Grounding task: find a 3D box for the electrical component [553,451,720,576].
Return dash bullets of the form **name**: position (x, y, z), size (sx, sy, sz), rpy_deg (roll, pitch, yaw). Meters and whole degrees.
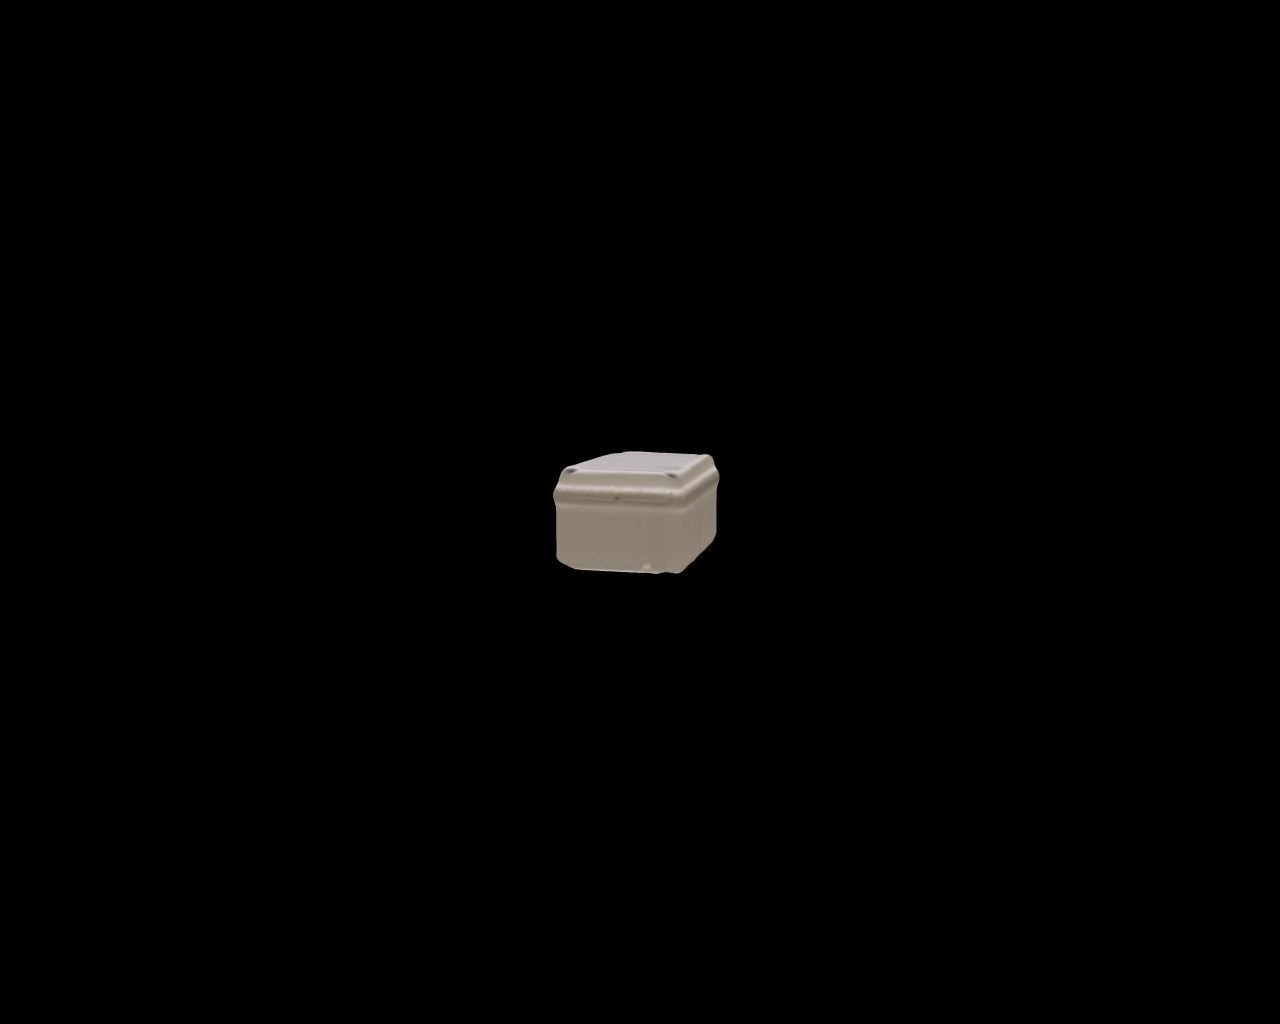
- **electrical component**: position (0.001, -0.003, 0.650), size (0.078, 0.057, 0.113), rpy_deg (3, 10, 15)
